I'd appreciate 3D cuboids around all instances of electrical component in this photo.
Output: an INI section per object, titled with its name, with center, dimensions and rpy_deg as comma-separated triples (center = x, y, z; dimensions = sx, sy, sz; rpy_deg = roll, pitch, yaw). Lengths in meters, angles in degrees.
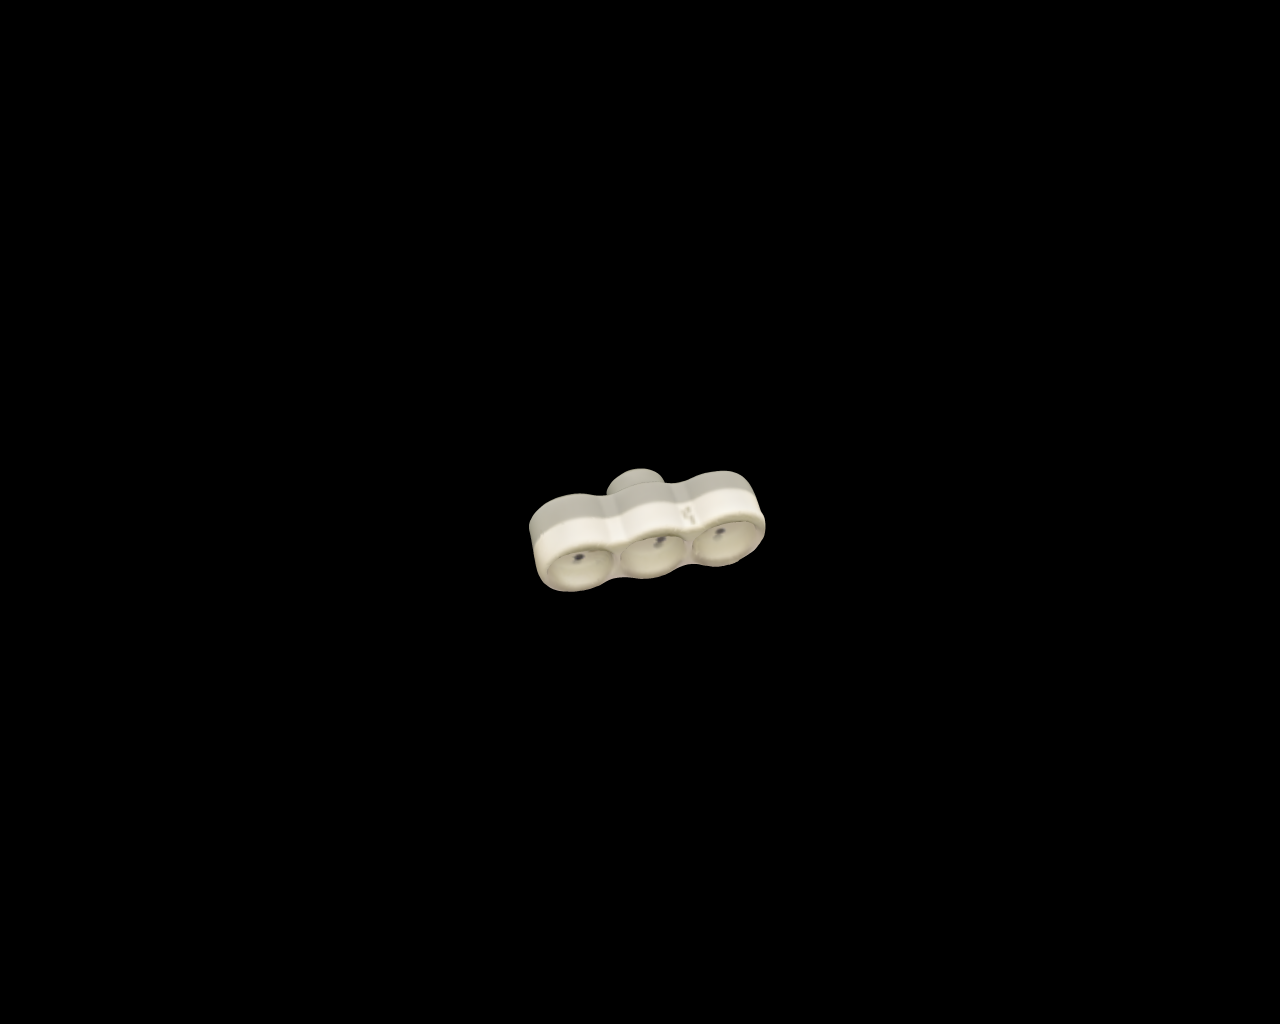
[electrical component]
center = 0.001, -0.003, 0.650
dimensions = 0.138, 0.074, 0.052
rpy_deg = -10, -36, -8
